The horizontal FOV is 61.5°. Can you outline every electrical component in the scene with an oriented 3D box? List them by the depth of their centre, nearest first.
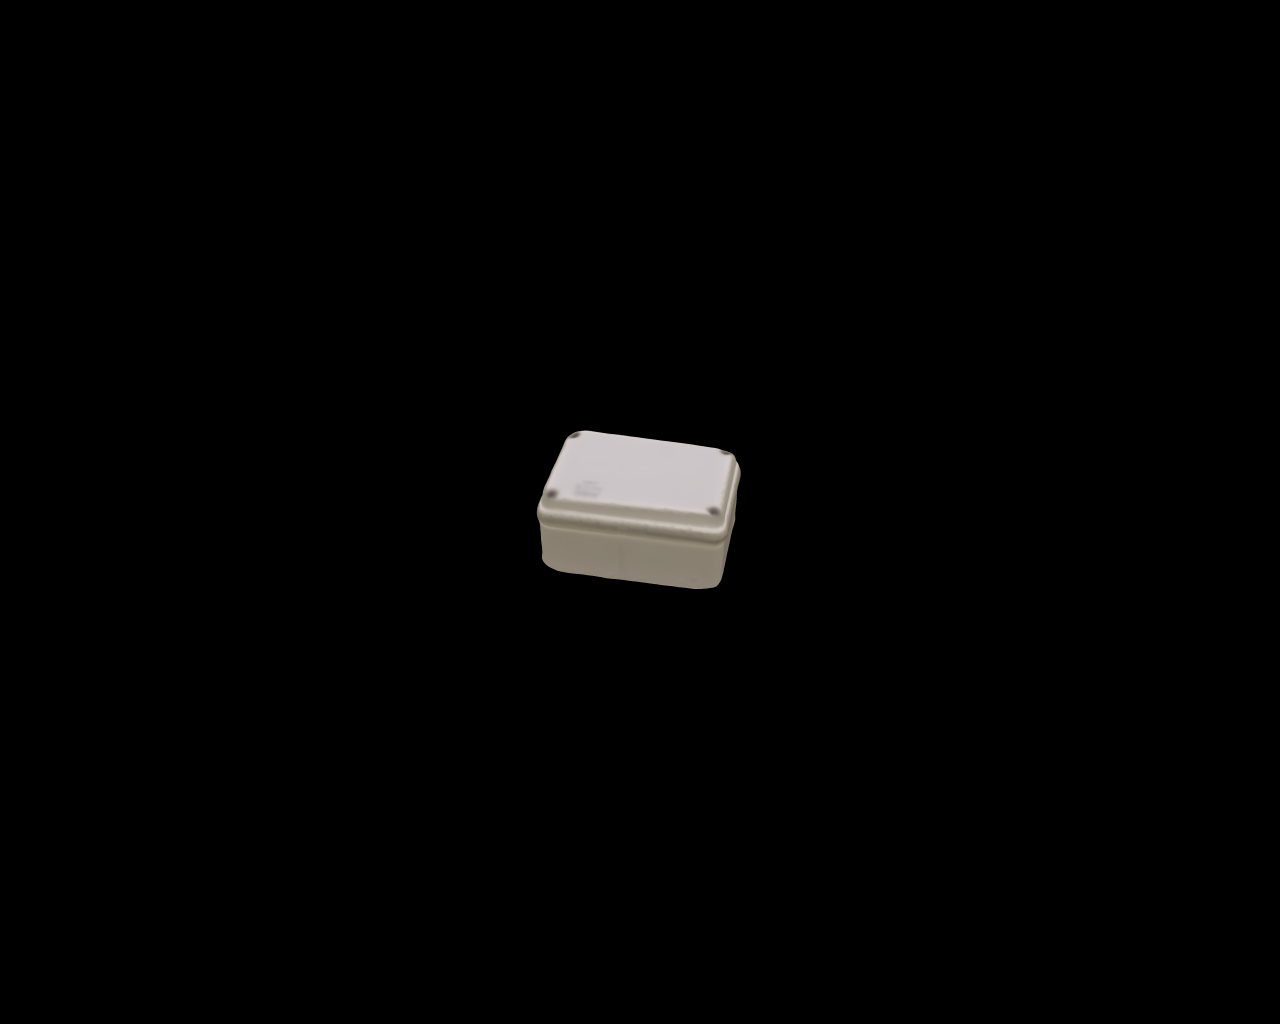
[{"bbox_3d":[0.001,-0.003,0.650,0.113,0.057,0.078,7,40,9],"label":"electrical component"}]
